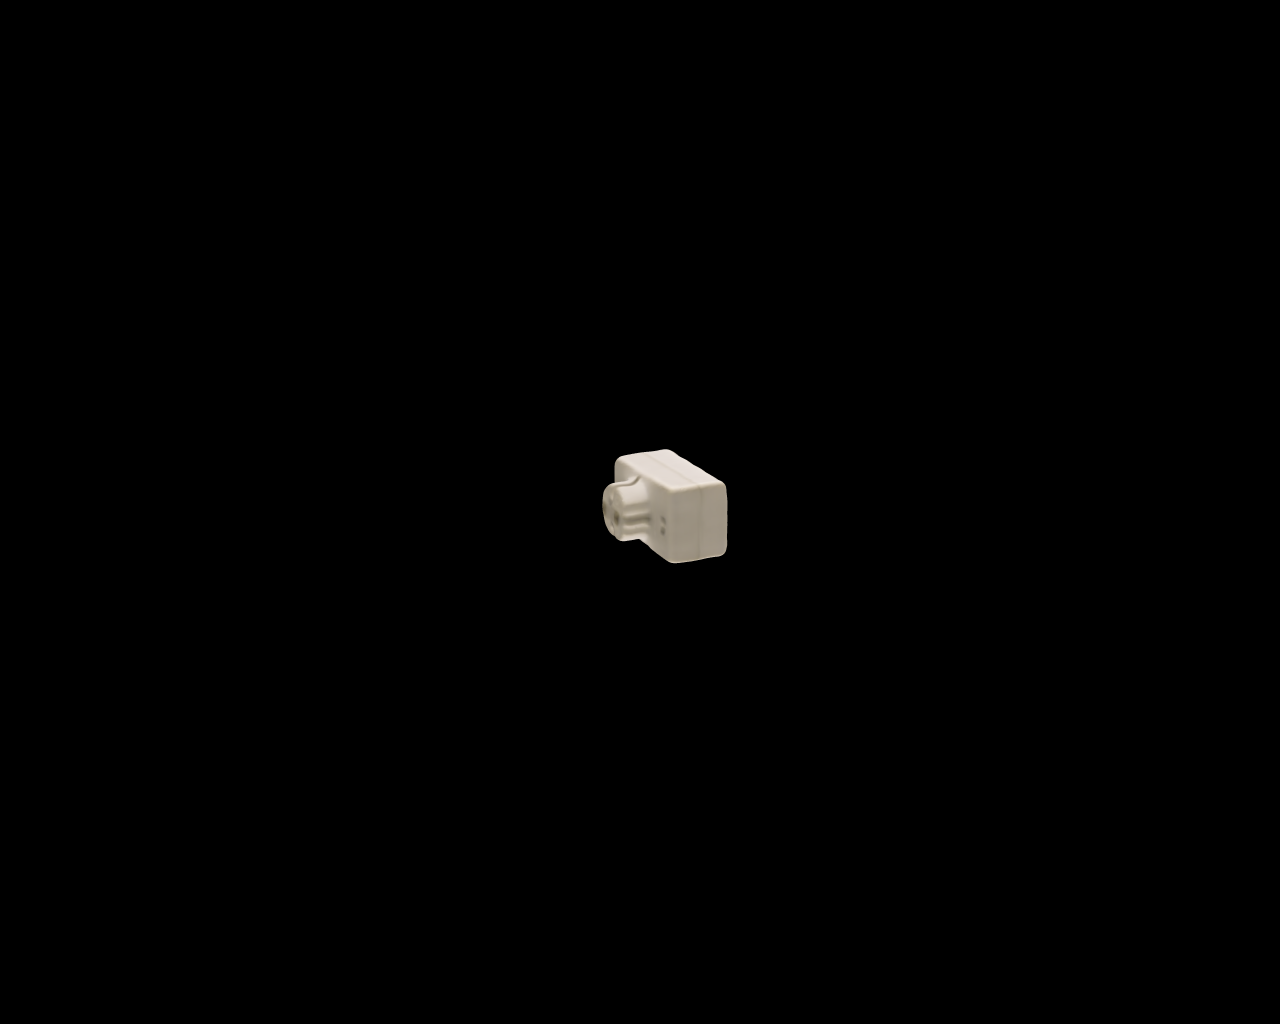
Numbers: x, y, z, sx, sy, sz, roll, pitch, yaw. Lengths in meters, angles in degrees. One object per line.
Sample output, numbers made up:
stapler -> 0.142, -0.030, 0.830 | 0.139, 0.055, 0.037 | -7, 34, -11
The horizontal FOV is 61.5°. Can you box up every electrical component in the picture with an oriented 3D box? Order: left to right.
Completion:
electrical component -> 0.001, -0.003, 0.650 | 0.076, 0.047, 0.083 | -8, 20, -22
